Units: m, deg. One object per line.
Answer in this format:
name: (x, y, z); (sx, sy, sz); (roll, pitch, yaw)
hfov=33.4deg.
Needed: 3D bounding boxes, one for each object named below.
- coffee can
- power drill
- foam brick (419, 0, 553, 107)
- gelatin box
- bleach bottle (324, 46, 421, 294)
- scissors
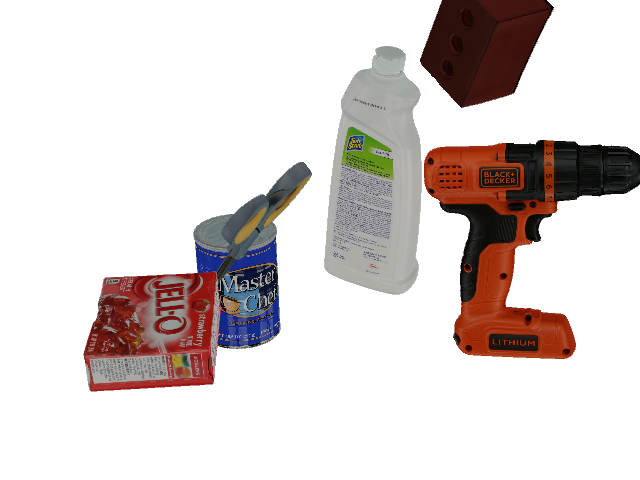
coffee can: (-0.103, 0.050, 1.342); (0.103, 0.140, 0.103); (-1, 25, 0)
power drill: (0.184, 0.006, 0.924); (0.184, 0.188, 0.057); (1, 13, 15)
foam brick: (0.110, -0.138, 0.719); (0.051, 0.053, 0.078); (-21, -32, -29)
gelatin box: (-0.099, 0.053, 0.647); (0.073, 0.030, 0.089); (-3, 29, 0)
bleach bottle: (0.063, -0.071, 1.076); (0.103, 0.251, 0.068); (17, 34, 16)
scissors: (-0.075, 0.007, 0.892); (0.202, 0.016, 0.096); (-48, -9, 36)
